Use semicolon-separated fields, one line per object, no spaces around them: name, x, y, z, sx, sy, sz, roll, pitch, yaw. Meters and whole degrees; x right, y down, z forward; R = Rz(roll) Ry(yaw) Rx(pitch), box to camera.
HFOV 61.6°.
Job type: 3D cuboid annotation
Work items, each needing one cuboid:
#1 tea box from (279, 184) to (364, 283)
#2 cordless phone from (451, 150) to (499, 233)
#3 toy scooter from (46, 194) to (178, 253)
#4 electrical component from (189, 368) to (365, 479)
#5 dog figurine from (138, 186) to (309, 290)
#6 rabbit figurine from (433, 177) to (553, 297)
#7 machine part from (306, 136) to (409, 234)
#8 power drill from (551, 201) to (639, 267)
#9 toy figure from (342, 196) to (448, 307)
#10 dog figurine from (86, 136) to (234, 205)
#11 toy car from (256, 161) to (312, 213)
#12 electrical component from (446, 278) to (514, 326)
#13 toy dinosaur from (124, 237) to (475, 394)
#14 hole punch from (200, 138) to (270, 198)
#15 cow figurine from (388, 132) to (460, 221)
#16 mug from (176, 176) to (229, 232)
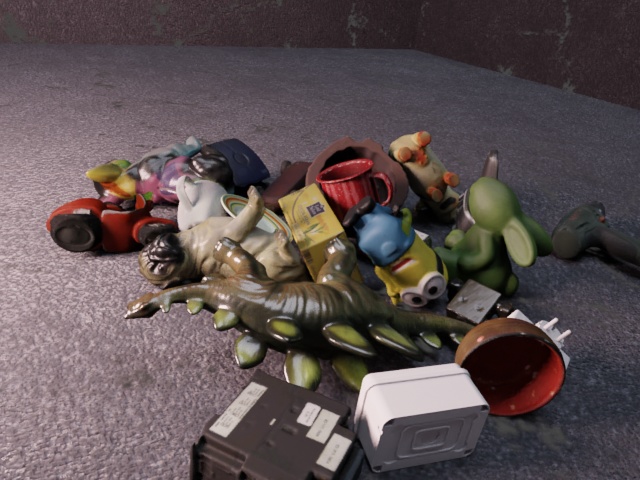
tea box;-0.002;-0.002;0.797;0.068;0.098;0.170;-25;33;-2
cordless phone;0.281;-0.075;0.926;0.089;0.184;0.146;9;27;15
toy scooter;-0.312;-0.032;0.826;0.184;0.075;0.135;3;27;-14
electrical component;-0.031;0.189;0.482;0.134;0.058;0.115;18;31;21
dog figurine;-0.131;0.039;0.740;0.190;0.121;0.172;-34;78;-6
rabbit figurine;0.250;-0.003;0.793;0.159;0.170;0.121;27;34;35
machine part;0.062;-0.092;0.944;0.179;0.179;0.056;3;-17;-8
power drill;0.541;-0.006;0.968;0.232;0.085;0.208;-19;41;-39
toy figure;0.111;0.013;0.746;0.180;0.082;0.089;47;49;-13
dog figurine;-0.283;-0.096;0.929;0.219;0.108;0.192;-23;42;-37
toy car;-0.057;-0.106;1.050;0.089;0.053;0.202;4;29;19
electrical component;0.220;0.093;0.743;0.102;0.045;0.078;22;59;32
toy dinosaur;0.017;0.093;0.638;0.471;0.105;0.199;2;35;-21
hole punch;-0.168;-0.137;1.051;0.116;0.092;0.142;24;28;23
cow figurine;0.199;-0.112;1.012;0.085;0.194;0.127;-43;19;-4
mug;-0.189;-0.045;0.848;0.081;0.109;0.107;-19;36;6
